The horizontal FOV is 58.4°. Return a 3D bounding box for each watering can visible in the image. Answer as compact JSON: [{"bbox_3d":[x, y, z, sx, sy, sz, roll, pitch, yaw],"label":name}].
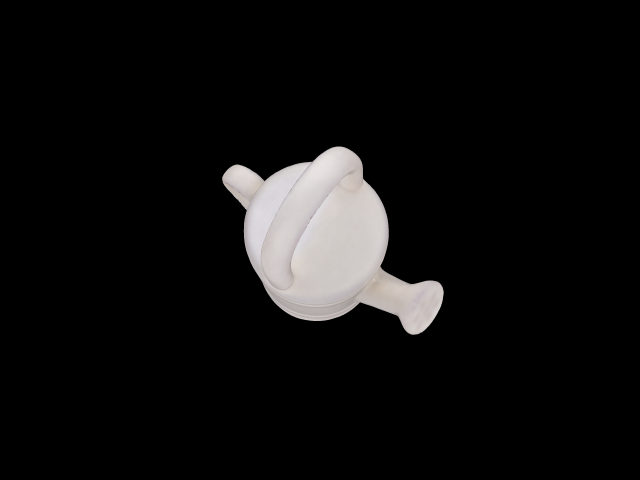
[{"bbox_3d":[0.005,0.000,0.400,0.172,0.194,0.101,14,77,4],"label":"watering can"}]
